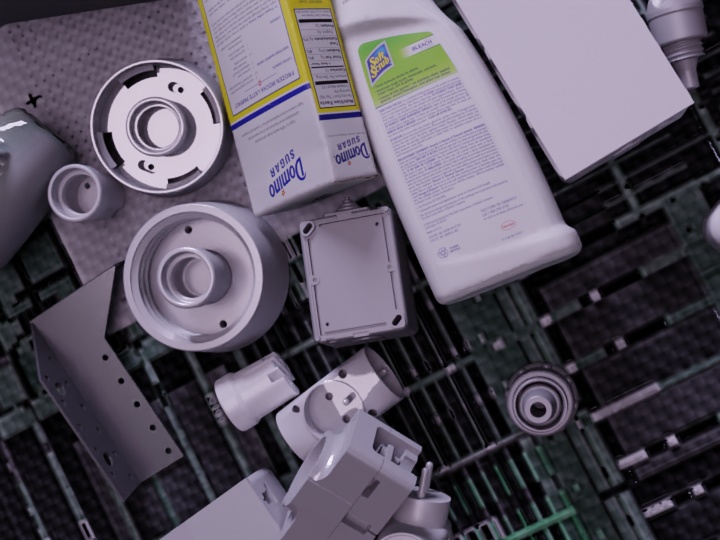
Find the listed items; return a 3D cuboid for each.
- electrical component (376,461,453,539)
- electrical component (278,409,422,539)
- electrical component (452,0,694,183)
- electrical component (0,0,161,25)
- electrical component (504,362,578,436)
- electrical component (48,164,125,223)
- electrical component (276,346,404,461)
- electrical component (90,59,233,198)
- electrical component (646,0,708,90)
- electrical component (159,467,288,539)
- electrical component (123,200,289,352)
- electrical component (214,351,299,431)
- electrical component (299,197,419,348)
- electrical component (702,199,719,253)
[{"bbox_3d":[0.037,0.164,0.695,0.043,0.077,0.079,10,93,12],"label":"electrical component"},{"bbox_3d":[-0.010,0.139,0.680,0.056,0.050,0.089,32,114,-5],"label":"electrical component"},{"bbox_3d":[0.130,-0.141,0.680,0.089,0.062,0.150,-31,85,10],"label":"electrical component"},{"bbox_3d":[-0.228,-0.215,0.731,0.186,0.105,0.060,-6,90,12],"label":"electrical component"},{"bbox_3d":[0.115,0.085,0.685,0.048,0.062,0.048,0,91,12],"label":"electrical component"},{"bbox_3d":[-0.190,-0.053,0.755,0.040,0.046,0.040,0,91,12],"label":"electrical component"},{"bbox_3d":[-0.003,0.105,0.719,0.077,0.044,0.079,-38,87,11],"label":"electrical component"},{"bbox_3d":[-0.138,-0.099,0.747,0.099,0.064,0.099,0,96,-1],"label":"electrical component"},{"bbox_3d":[0.203,-0.144,0.679,0.035,0.035,0.061,-12,91,12],"label":"electrical component"},{"bbox_3d":[-0.056,0.240,0.724,0.105,0.060,0.186,-37,84,10],"label":"electrical component"},{"bbox_3d":[-0.108,0.005,0.732,0.108,0.060,0.108,0,91,12],"label":"electrical component"},{"bbox_3d":[-0.070,0.082,0.736,0.046,0.040,0.040,-31,85,5],"label":"electrical component"},{"bbox_3d":[0.000,0.000,0.713,0.062,0.061,0.096,-10,80,10],"label":"electrical component"},{"bbox_3d":[0.258,-0.044,0.656,0.054,0.059,0.095,40,98,9],"label":"electrical component"}]
